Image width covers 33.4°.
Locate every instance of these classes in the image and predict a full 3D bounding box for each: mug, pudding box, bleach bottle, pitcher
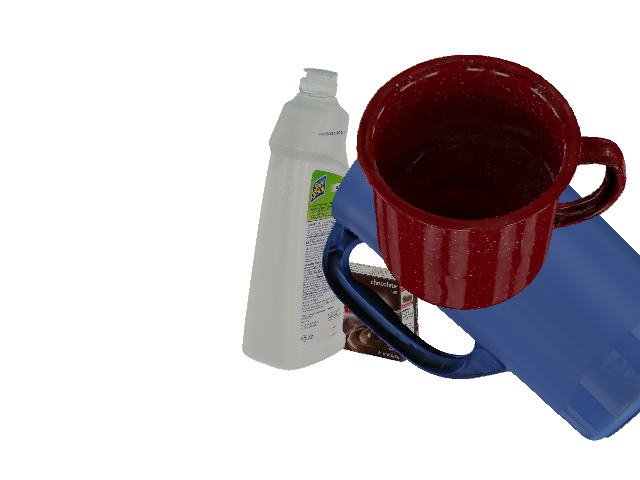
[{"bbox_3d":[0.077,-0.023,0.478,0.117,0.093,0.081,-7,-33,2],"label":"mug"},{"bbox_3d":[0.050,0.073,1.140,0.114,0.090,0.039,8,19,36],"label":"pudding box"},{"bbox_3d":[-0.010,-0.021,0.916,0.068,0.251,0.102,16,18,29],"label":"bleach bottle"},{"bbox_3d":[0.125,0.022,0.720,0.144,0.243,0.149,-36,-17,-33],"label":"pitcher"}]
